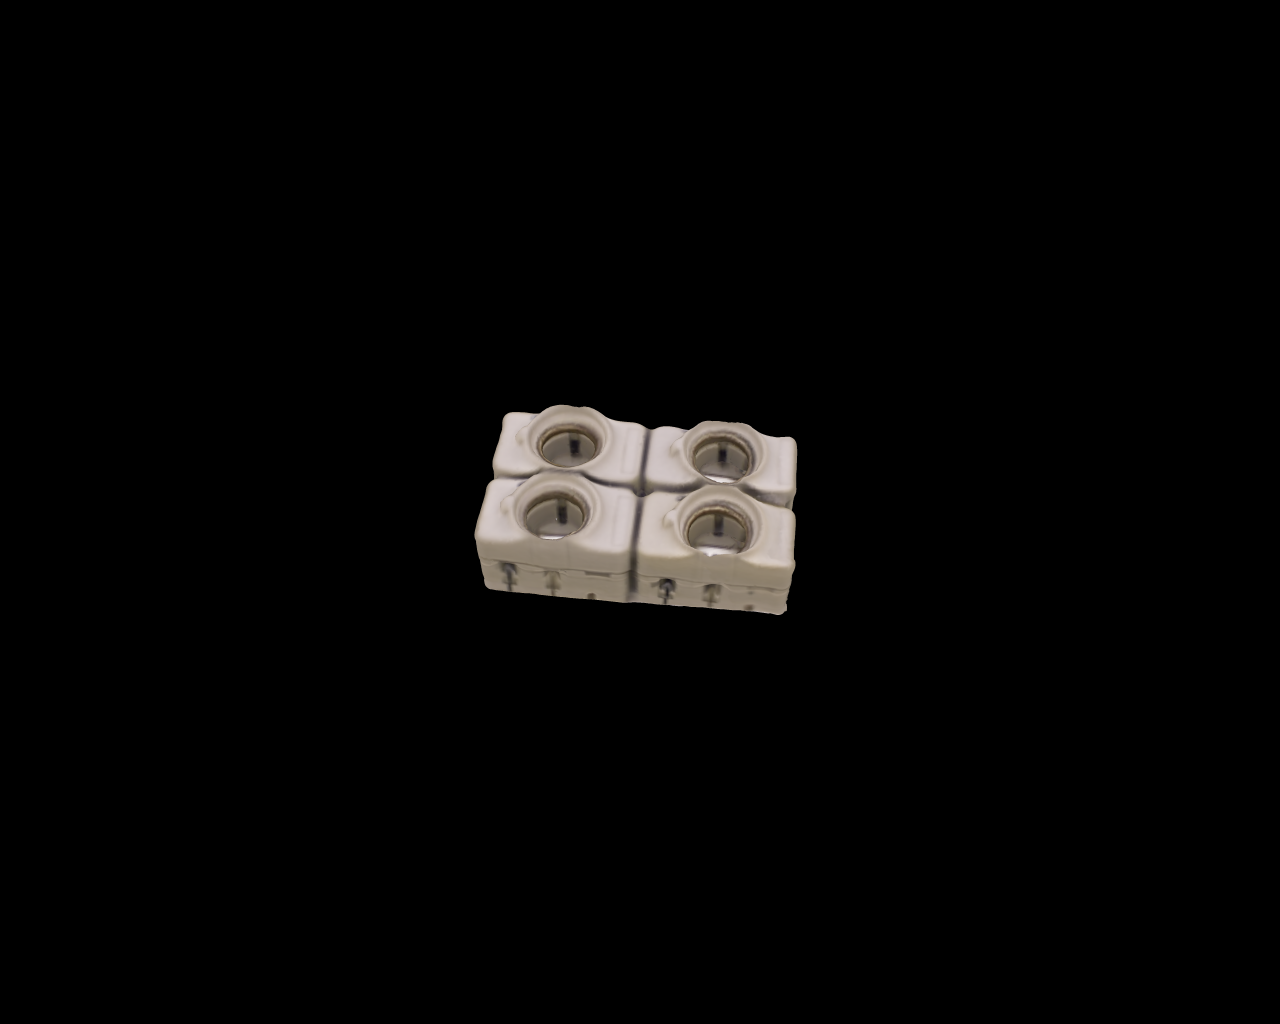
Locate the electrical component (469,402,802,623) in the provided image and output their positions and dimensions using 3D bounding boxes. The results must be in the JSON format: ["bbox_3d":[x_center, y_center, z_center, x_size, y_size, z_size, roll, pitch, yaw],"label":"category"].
[{"bbox_3d":[0.001,-0.003,0.650,0.186,0.105,0.060,5,-37,4],"label":"electrical component"}]
